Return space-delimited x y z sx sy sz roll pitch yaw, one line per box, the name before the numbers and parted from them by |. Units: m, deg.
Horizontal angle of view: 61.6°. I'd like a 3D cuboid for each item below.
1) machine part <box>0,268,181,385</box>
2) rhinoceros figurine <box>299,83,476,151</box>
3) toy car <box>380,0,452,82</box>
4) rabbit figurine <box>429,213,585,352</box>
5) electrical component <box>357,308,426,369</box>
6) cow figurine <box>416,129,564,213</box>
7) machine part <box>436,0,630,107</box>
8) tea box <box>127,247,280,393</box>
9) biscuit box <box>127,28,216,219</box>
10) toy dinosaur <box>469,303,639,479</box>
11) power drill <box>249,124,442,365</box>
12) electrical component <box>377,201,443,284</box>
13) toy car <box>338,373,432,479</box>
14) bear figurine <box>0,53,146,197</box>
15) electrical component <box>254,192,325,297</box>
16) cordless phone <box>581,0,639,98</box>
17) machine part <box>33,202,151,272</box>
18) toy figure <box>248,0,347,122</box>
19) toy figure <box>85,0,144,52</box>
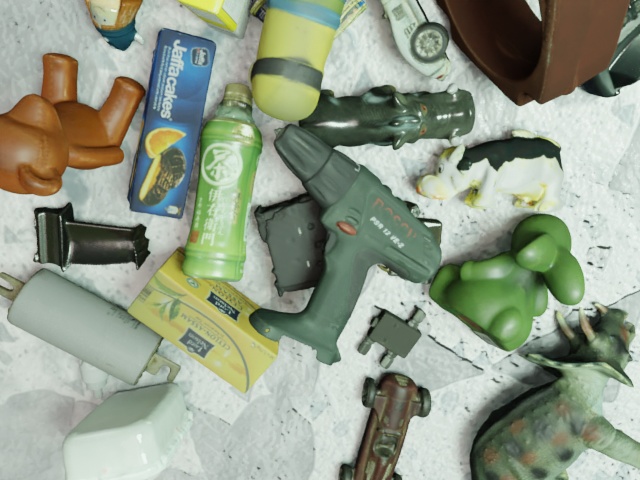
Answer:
machine part | -0.282 0.107 0.659 0.243 0.079 0.079 30 101 -7
rhinoceros figurine | 0.071 -0.136 0.591 0.190 0.112 0.073 -2 102 7
toy car | 0.082 -0.259 0.577 0.056 0.073 0.201 -28 103 23
rabbit figurine | 0.229 0.033 0.629 0.121 0.159 0.170 38 85 0
electrical component | 0.094 0.120 0.699 0.063 0.021 0.094 33 101 -8
cow figurine | 0.198 -0.083 0.628 0.167 0.068 0.098 4 98 -6
machine part | 0.189 -0.246 0.504 0.087 0.201 0.201 -28 148 -2
tea box | -0.132 0.094 0.650 0.169 0.098 0.068 39 101 -12
biscuit box | -0.169 -0.129 0.605 0.063 0.059 0.202 9 104 -24
toy dinosaur | 0.276 0.262 0.695 0.192 0.131 0.404 39 104 3
power drill | 0.005 0.016 0.584 0.232 0.086 0.207 30 87 -18
electrical component | 0.111 0.004 0.659 0.078 0.045 0.102 10 103 -2
toy car | 0.084 0.275 0.722 0.089 0.053 0.202 13 102 -8
bear figurine | -0.273 -0.119 0.544 0.120 0.196 0.131 20 101 -3
electrical component | -0.001 -0.002 0.649 0.134 0.058 0.114 -15 106 3
cordless phone | 0.312 -0.266 0.591 0.146 0.089 0.184 -45 89 10
machine part | -0.279 0.000 0.654 0.139 0.039 0.084 8 98 -1
toy figure | -0.021 -0.207 0.524 0.082 0.089 0.180 19 110 -3
toy figure | -0.216 -0.272 0.560 0.064 0.058 0.154 41 132 30
